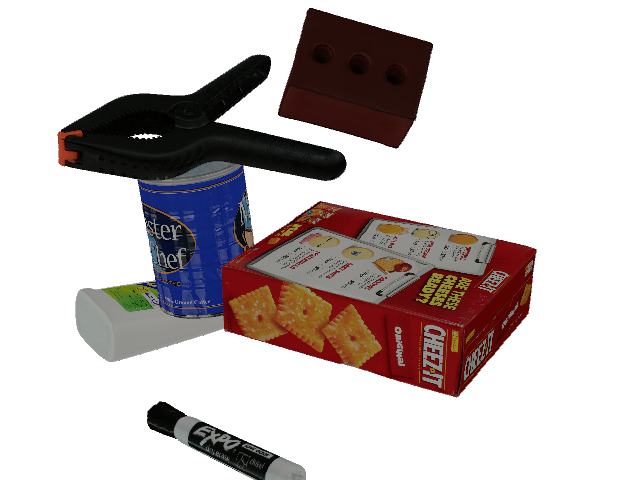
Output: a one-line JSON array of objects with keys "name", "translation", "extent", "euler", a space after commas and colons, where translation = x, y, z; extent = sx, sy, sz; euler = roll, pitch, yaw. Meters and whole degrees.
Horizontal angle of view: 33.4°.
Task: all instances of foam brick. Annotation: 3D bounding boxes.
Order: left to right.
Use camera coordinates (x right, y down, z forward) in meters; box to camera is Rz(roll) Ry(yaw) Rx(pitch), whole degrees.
[{"name": "foam brick", "translation": [0.020, -0.095, 0.634], "extent": [0.078, 0.053, 0.051], "euler": [15, -15, -2]}]

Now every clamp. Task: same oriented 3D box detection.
[{"name": "clamp", "translation": [-0.094, -0.081, 0.822], "extent": [0.209, 0.036, 0.165], "euler": [-17, 44, -27]}]

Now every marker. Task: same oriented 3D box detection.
[{"name": "marker", "translation": [-0.060, 0.122, 0.634], "extent": [0.121, 0.020, 0.020], "euler": [16, 10, 38]}]

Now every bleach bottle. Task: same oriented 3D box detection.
[{"name": "bleach bottle", "translation": [-0.163, 0.078, 1.304], "extent": [0.250, 0.068, 0.103], "euler": [-13, 30, -35]}]

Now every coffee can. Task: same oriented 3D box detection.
[{"name": "coffee can", "translation": [-0.116, -0.009, 1.025], "extent": [0.103, 0.140, 0.103], "euler": [-6, 21, 2]}]

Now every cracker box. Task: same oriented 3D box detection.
[{"name": "cracker box", "translation": [0.050, 0.042, 0.891], "extent": [0.214, 0.072, 0.163], "euler": [14, 27, 27]}]
